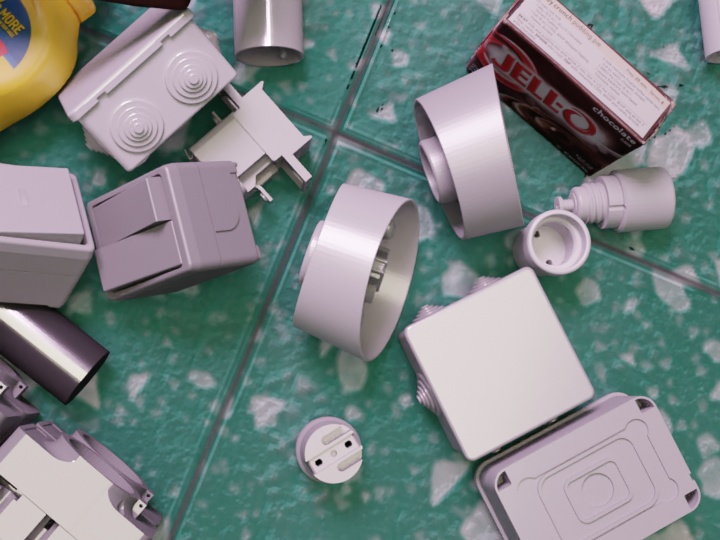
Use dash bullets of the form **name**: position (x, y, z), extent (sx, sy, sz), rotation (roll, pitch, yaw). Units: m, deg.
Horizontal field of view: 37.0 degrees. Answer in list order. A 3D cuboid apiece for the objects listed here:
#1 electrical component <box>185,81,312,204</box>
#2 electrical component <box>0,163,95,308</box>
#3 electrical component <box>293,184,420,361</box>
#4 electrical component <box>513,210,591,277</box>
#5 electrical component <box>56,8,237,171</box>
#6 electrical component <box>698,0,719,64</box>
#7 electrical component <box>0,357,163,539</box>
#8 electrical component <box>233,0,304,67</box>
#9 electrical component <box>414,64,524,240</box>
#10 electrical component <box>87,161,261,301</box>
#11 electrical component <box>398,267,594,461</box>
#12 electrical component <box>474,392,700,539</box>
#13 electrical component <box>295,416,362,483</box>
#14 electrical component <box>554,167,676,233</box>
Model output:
- **electrical component**: position (-0.069, -0.074, 0.660), extent (0.064, 0.042, 0.081), rotation (-41, 89, -8)
- **electrical component**: position (-0.204, -0.023, 0.600), extent (0.096, 0.061, 0.061), rotation (6, 47, -37)
- **electrical component**: position (0.000, 0.000, 0.635), extent (0.064, 0.099, 0.099), rotation (19, 82, 2)
- **electrical component**: position (0.118, -0.015, 0.674), extent (0.040, 0.046, 0.040), rotation (1, 84, -7)
- **electrical component**: position (-0.125, -0.108, 0.627), extent (0.100, 0.100, 0.048), rotation (-42, 116, -3)
- **electrical component**: position (0.245, -0.181, 0.709), extent (0.043, 0.043, 0.081), rotation (-4, 84, -7)
- **electrical component**: position (-0.197, 0.098, 0.594), extent (0.186, 0.105, 0.060), rotation (41, 81, -1)
- **electrical component**: position (-0.058, -0.172, 0.671), extent (0.043, 0.043, 0.081), rotation (-1, 84, -7)
- **electrical component**: position (0.072, -0.069, 0.651), extent (0.064, 0.099, 0.099), rotation (-19, 86, -2)
- **electrical component**: position (-0.116, -0.020, 0.625), extent (0.061, 0.096, 0.061), rotation (-10, 84, -49)
- **electrical component**: position (0.080, 0.057, 0.660), extent (0.100, 0.048, 0.099), rotation (-26, 88, -9)
- **electrical component**: position (0.136, 0.131, 0.655), extent (0.113, 0.057, 0.078), rotation (-26, 88, -9)
- **electrical component**: position (-0.018, 0.108, 0.644), extent (0.040, 0.046, 0.040), rotation (1, 84, -6)
- **electrical component**: position (0.163, -0.044, 0.686), extent (0.078, 0.040, 0.040), rotation (-5, 85, -7)
